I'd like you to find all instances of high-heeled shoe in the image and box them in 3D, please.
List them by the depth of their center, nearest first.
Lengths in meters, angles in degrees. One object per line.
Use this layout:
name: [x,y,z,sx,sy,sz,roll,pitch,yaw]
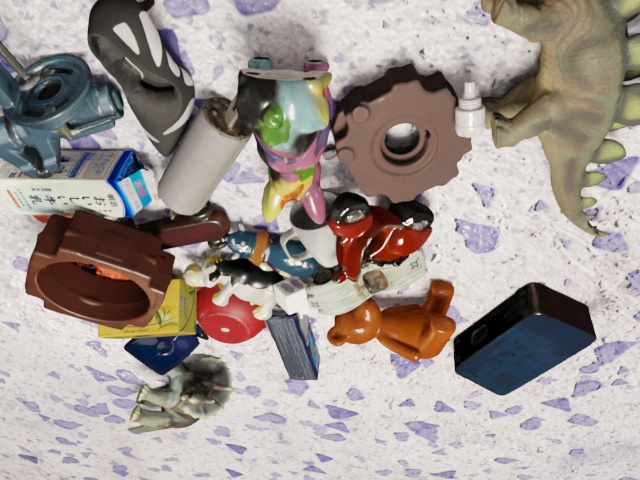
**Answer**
high-heeled shoe: [-0.217,-0.177,0.654,0.086,0.145,0.248,7,132,5]

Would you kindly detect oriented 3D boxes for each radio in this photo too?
radio: [0.347,0.178,0.943,0.131,0.073,0.229,26,130,-14]

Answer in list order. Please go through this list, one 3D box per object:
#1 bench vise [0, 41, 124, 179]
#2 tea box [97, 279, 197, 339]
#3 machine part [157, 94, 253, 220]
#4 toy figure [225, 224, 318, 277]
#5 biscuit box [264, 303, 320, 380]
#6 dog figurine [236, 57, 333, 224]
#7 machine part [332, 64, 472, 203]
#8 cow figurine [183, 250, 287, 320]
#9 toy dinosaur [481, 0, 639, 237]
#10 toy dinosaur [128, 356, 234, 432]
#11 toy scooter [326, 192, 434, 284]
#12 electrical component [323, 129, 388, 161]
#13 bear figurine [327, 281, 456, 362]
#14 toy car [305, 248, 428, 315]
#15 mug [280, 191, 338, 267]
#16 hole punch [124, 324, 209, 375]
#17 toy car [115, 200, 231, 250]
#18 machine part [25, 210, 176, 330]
bench vise: [-0.385,-0.187,0.679,0.224,0.129,0.240,-8,149,7]
tea box: [-0.315,0.129,0.985,0.170,0.098,0.068,-8,165,16]
machine part: [-0.164,-0.113,0.753,0.079,0.079,0.243,29,132,-17]
toy figure: [-0.078,0.020,0.874,0.154,0.064,0.057,16,148,-6]
biscuit box: [-0.048,0.192,1.034,0.063,0.059,0.202,-4,132,12]
dog figurine: [-0.037,-0.109,0.673,0.109,0.192,0.219,-1,118,2]
machine part: [0.105,-0.129,0.685,0.179,0.056,0.179,-2,129,-2]
cow figurine: [-0.145,0.064,0.921,0.167,0.068,0.098,22,119,-16]
toy dinosaur: [0.288,-0.162,0.610,0.199,0.105,0.470,-7,136,12]
toy dinosaur: [-0.317,0.368,1.220,0.192,0.131,0.404,22,139,-11]
toy scooter: [0.078,0.004,0.770,0.184,0.075,0.135,3,115,-35]
electrical component: [0.042,-0.139,0.727,0.094,0.021,0.063,-15,129,19]
bear figurine: [0.117,0.129,0.910,0.196,0.120,0.131,16,130,3]
toy car: [0.073,0.063,0.867,0.202,0.056,0.073,-24,127,5]
mug: [-0.002,-0.002,0.815,0.109,0.081,0.107,-36,136,-11]
hole punch: [-0.310,0.196,1.069,0.116,0.092,0.142,-28,119,27]
toy car: [-0.243,-0.015,0.875,0.202,0.053,0.089,-10,142,13]
machine part: [-0.346,0.052,0.853,0.201,0.087,0.201,21,138,-20]
